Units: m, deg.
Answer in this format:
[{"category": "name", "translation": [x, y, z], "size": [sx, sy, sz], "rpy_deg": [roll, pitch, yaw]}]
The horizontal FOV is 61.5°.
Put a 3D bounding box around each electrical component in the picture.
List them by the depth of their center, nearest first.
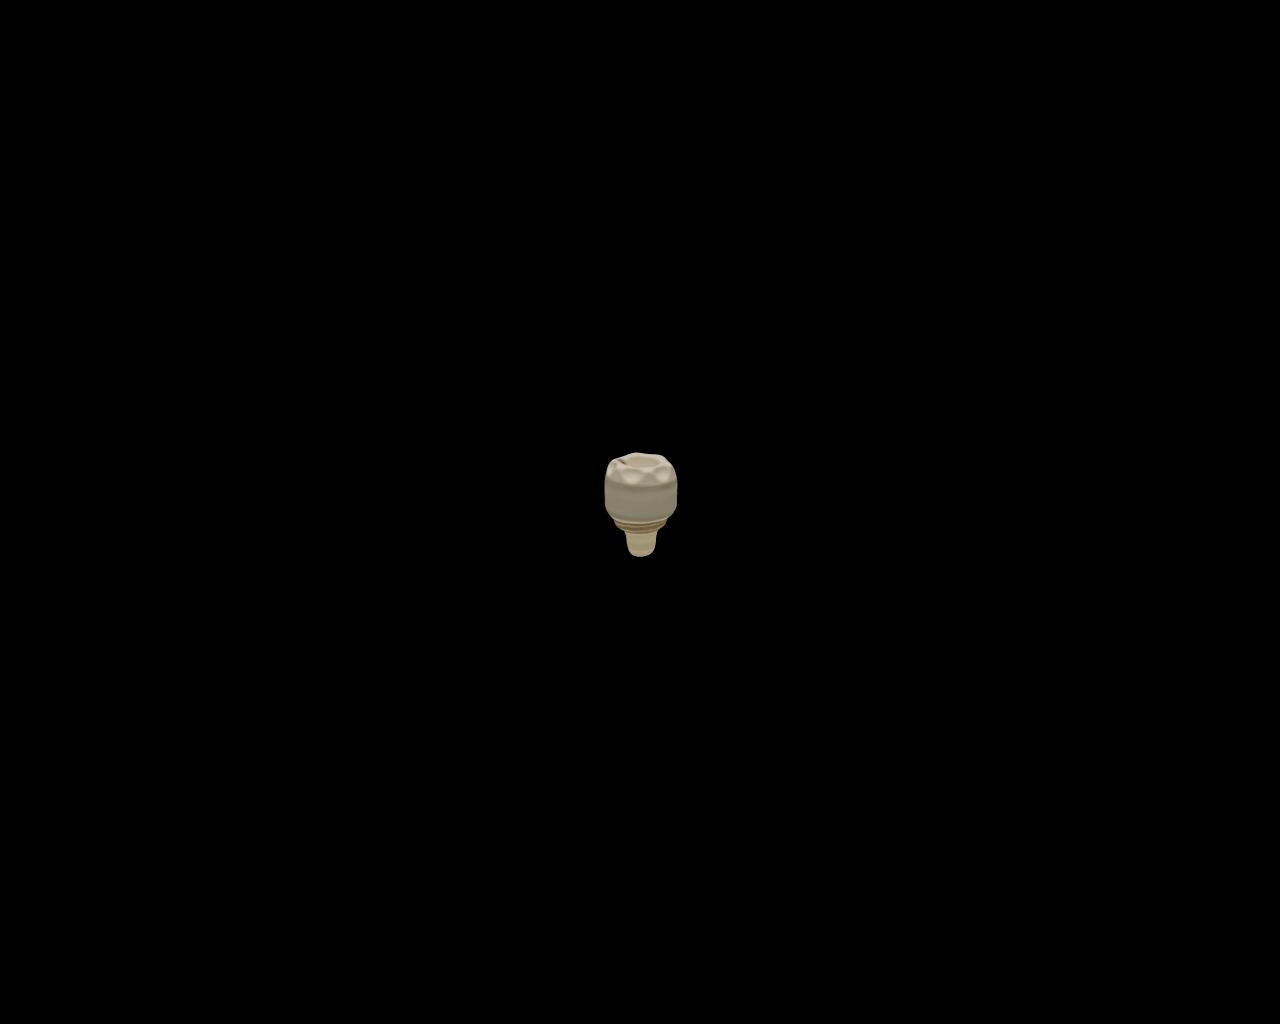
[{"category": "electrical component", "translation": [0.001, -0.003, 0.650], "size": [0.043, 0.062, 0.043], "rpy_deg": [0, 20, 0]}]
